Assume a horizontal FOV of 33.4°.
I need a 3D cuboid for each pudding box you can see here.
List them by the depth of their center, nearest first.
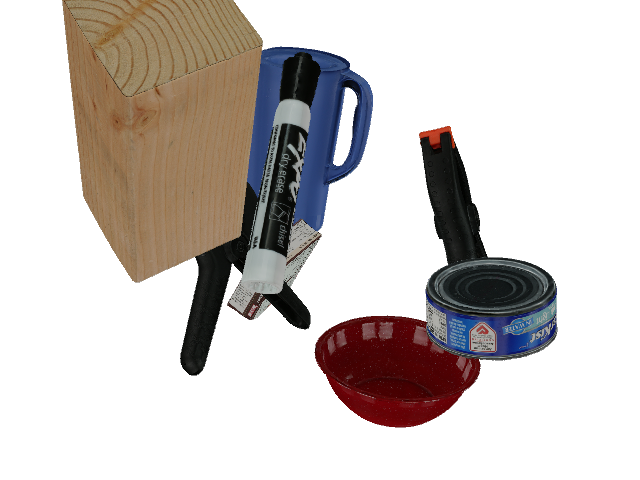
[{"bbox_3d":[-0.053,0.034,1.256,0.039,0.090,0.113,35,32,8],"label":"pudding box"}]

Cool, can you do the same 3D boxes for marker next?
[{"bbox_3d":[-0.017,-0.034,0.500,0.020,0.121,0.020,8,-21,3],"label":"marker"}]

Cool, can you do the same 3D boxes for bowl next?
[{"bbox_3d":[0.073,0.135,1.049,0.162,0.055,0.162,3,25,-2],"label":"bowl"}]

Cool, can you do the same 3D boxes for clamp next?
[{"bbox_3d":[0.116,-0.007,0.897,0.039,0.171,0.120,-17,20,12],"label":"clamp"},{"bbox_3d":[-0.080,0.011,1.015,0.036,0.210,0.164,-8,0,42],"label":"clamp"}]

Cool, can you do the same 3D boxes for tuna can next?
[{"bbox_3d":[0.111,0.043,0.697,0.086,0.034,0.086,-4,24,2],"label":"tuna can"}]

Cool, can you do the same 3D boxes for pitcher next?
[{"bbox_3d":[-0.028,-0.129,1.427,0.144,0.243,0.149,-4,24,-23],"label":"pitcher"}]

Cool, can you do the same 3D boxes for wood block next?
[{"bbox_3d":[-0.104,-0.073,0.698,0.090,0.090,0.206,-25,-26,-21],"label":"wood block"}]
